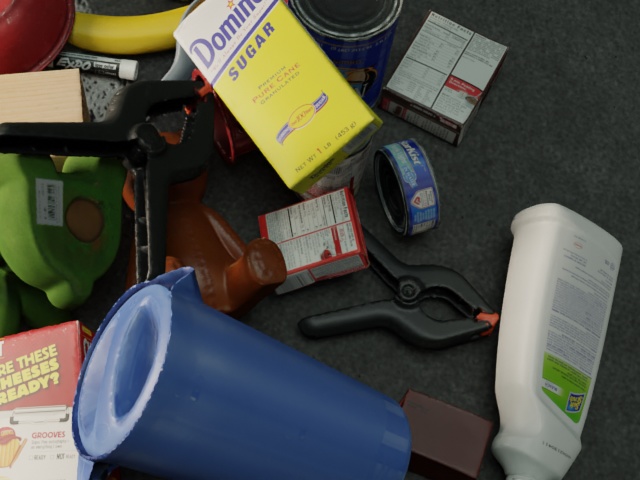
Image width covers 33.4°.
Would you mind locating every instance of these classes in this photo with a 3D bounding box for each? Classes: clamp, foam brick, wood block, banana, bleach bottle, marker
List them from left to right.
[{"bbox_3d":[-0.308,-0.083,0.941,0.206,0.090,0.091,-6,66,-8],"label":"wood block"},{"bbox_3d":[-0.236,-0.172,1.028,0.121,0.020,0.020,8,65,-2],"label":"marker"},{"bbox_3d":[-0.176,-0.212,1.042,0.197,0.037,0.069,-1,67,-6],"label":"banana"},{"bbox_3d":[-0.138,-0.062,0.847,0.164,0.036,0.209,49,42,-1],"label":"clamp"},{"bbox_3d":[0.067,0.059,0.941,0.171,0.039,0.120,24,72,13],"label":"clamp"},{"bbox_3d":[0.096,0.166,0.886,0.078,0.051,0.053,22,64,5],"label":"foam brick"},{"bbox_3d":[0.190,0.101,0.909,0.102,0.068,0.250,28,65,-21],"label":"bleach bottle"}]

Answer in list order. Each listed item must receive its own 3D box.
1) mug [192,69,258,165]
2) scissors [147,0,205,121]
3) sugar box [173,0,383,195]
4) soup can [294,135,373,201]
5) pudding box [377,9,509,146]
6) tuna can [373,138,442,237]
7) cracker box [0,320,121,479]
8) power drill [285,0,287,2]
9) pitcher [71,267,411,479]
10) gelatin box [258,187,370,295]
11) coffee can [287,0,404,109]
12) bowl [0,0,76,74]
[{"bbox_3d":[-0.058,-0.122,0.971,0.081,0.093,0.117,-23,26,-14],"label":"mug"},{"bbox_3d":[-0.125,-0.142,1.022,0.096,0.016,0.201,29,82,-19],"label":"scissors"},{"bbox_3d":[-0.037,-0.135,0.893,0.093,0.048,0.176,-40,79,8],"label":"sugar box"},{"bbox_3d":[0.010,-0.079,0.962,0.068,0.102,0.068,2,66,-4],"label":"soup can"},{"bbox_3d":[0.121,-0.160,1.046,0.090,0.039,0.113,27,64,8],"label":"pudding box"},{"bbox_3d":[0.078,-0.047,0.963,0.033,0.086,0.086,-16,68,-10],"label":"tuna can"},{"bbox_3d":[-0.239,0.186,0.816,0.164,0.072,0.214,-13,66,8],"label":"cracker box"},{"bbox_3d":[-0.017,-0.305,1.088,0.184,0.057,0.187,6,65,-3],"label":"power drill"},{"bbox_3d":[-0.056,0.142,0.797,0.242,0.149,0.145,27,37,-30],"label":"pitcher"},{"bbox_3d":[-0.006,0.001,0.942,0.089,0.030,0.073,-18,53,9],"label":"gelatin box"},{"bbox_3d":[0.017,-0.187,0.991,0.102,0.140,0.103,2,65,-5],"label":"coffee can"},{"bbox_3d":[-0.316,-0.219,1.004,0.162,0.055,0.162,-3,65,7],"label":"bowl"}]
